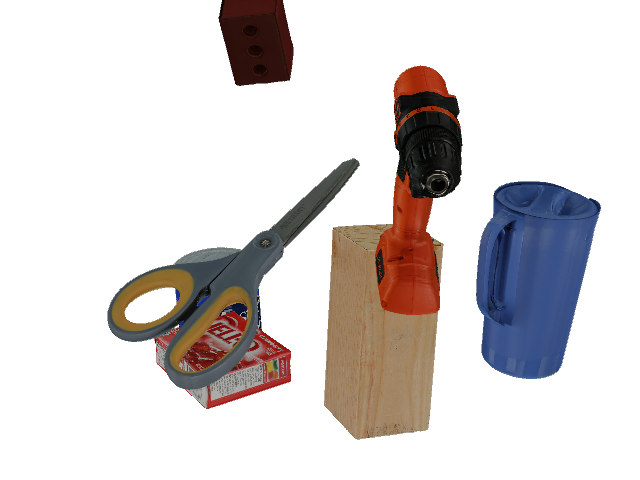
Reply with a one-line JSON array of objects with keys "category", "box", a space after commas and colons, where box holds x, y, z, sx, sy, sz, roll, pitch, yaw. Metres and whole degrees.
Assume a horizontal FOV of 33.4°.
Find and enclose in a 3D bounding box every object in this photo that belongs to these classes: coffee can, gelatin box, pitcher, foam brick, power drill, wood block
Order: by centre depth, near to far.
[{"category": "gelatin box", "box": [-0.075, 0.088, 0.811, 0.073, 0.030, 0.089, -14, 25, -30]}, {"category": "power drill", "box": [0.084, -0.032, 0.899, 0.057, 0.188, 0.184, 5, 32, -1]}, {"category": "foam brick", "box": [-0.057, -0.186, 0.964, 0.053, 0.051, 0.078, -5, -43, 8]}, {"category": "wood block", "box": [0.065, 0.093, 1.130, 0.090, 0.206, 0.091, -4, 17, -21]}, {"category": "coffee can", "box": [-0.123, 0.093, 1.303, 0.103, 0.140, 0.103, -2, 24, 1]}, {"category": "pitcher", "box": [0.269, 0.055, 1.381, 0.149, 0.243, 0.145, 5, 23, 3]}]

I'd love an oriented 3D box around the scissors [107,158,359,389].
[{"category": "scissors", "box": [-0.053, 0.006, 0.638, 0.096, 0.016, 0.201, 12, 46, 17]}]
